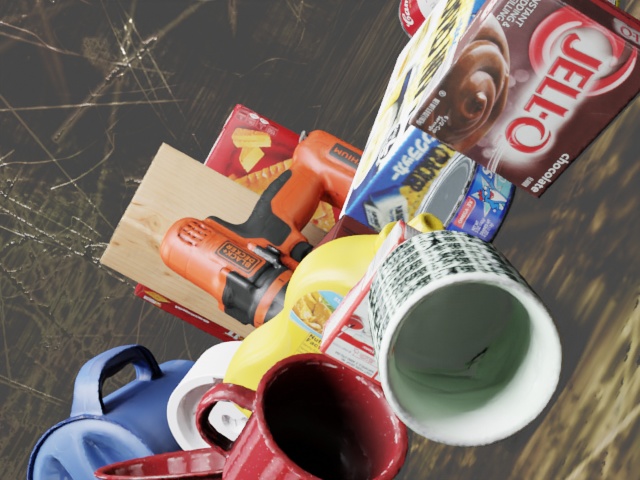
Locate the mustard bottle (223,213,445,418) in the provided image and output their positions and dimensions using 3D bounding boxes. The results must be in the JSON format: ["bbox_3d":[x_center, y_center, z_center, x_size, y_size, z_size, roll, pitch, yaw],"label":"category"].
[{"bbox_3d":[0.020,0.052,0.665,0.192,0.096,0.058,-54,10,38],"label":"mustard bottle"}]

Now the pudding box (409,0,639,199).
[{"bbox_3d":[0.116,-0.087,0.582,0.114,0.090,0.039,-53,11,44],"label":"pudding box"}]

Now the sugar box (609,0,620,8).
[{"bbox_3d":[0.153,-0.145,0.694,0.093,0.048,0.176,-51,17,47],"label":"sugar box"}]

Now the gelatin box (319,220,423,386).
[{"bbox_3d":[0.052,0.043,0.593,0.089,0.073,0.030,-57,10,30],"label":"gelatin box"}]

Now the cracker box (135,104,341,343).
[{"bbox_3d":[-0.061,-0.006,1.064,0.213,0.164,0.072,-65,7,-21],"label":"cracker box"}]

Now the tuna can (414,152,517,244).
[{"bbox_3d":[0.090,-0.017,0.687,0.086,0.033,0.086,-59,9,15],"label":"tuna can"}]

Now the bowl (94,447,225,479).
[{"bbox_3d":[-0.073,0.178,0.740,0.162,0.162,0.055,153,112,-74],"label":"bowl"}]

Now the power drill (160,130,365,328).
[{"bbox_3d":[-0.006,0.001,0.855,0.187,0.184,0.057,-45,-22,-38],"label":"power drill"}]

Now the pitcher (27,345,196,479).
[{"bbox_3d":[-0.173,0.190,1.051,0.149,0.145,0.242,-53,-5,16],"label":"pitcher"}]

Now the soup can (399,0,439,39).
[{"bbox_3d":[0.125,-0.235,1.039,0.068,0.068,0.102,-63,10,-13],"label":"soup can"}]

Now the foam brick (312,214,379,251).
[{"bbox_3d":[0.031,0.030,0.735,0.051,0.078,0.053,-50,12,51],"label":"foam brick"}]

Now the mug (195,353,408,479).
[{"bbox_3d":[-0.018,0.121,0.620,0.093,0.117,0.082,-73,10,-49],"label":"mug"}]

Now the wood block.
[{"bbox_3d":[-0.074,0.017,0.934,0.090,0.206,0.090,-49,16,55],"label":"wood block"}]
